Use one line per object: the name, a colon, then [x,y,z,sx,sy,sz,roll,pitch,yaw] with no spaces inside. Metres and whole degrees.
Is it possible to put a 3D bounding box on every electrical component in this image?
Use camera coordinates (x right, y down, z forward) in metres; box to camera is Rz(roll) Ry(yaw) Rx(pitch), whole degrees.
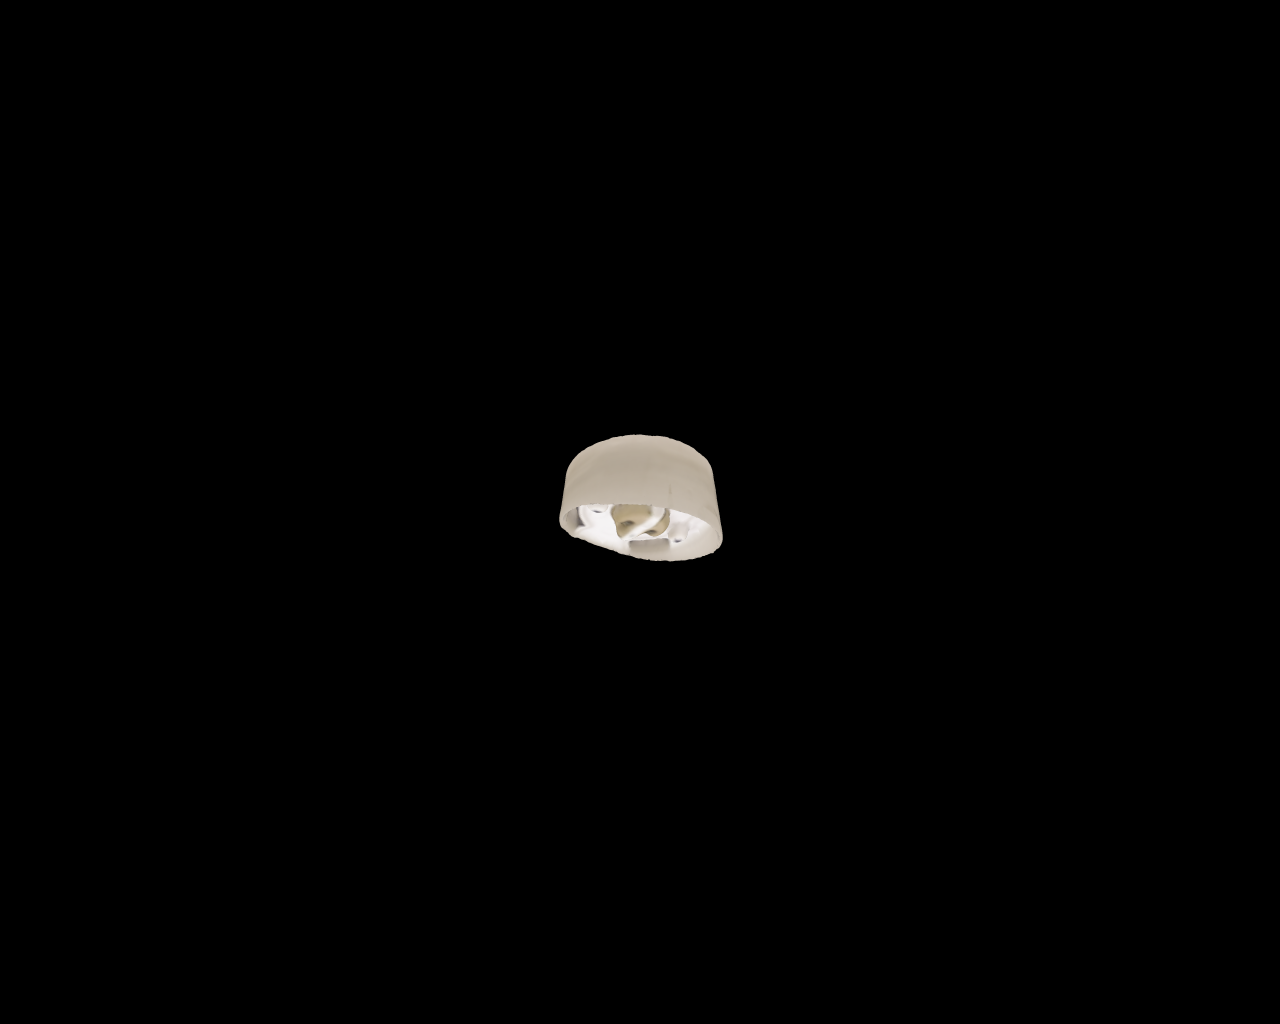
electrical component: [0.001,-0.003,0.650,0.099,0.064,0.099,0,-31,0]
